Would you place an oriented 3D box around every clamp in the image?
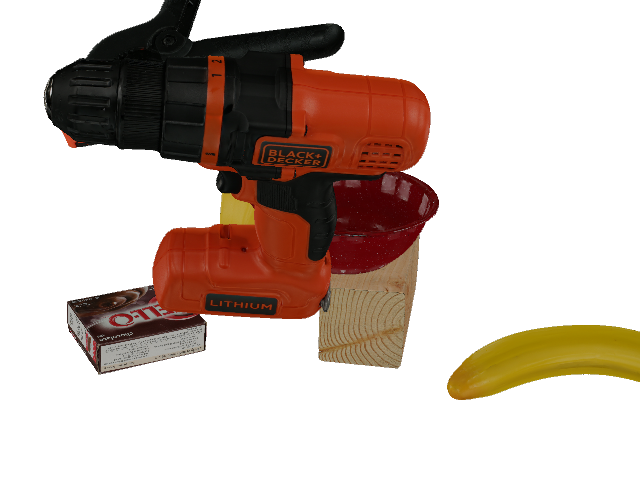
[{"bbox_3d":[-0.097,-0.134,0.783,0.165,0.209,0.036,35,-21,26],"label":"clamp"}]

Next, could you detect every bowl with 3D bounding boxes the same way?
[{"bbox_3d":[0.019,-0.015,0.912,0.162,0.055,0.162,2,24,-1],"label":"bowl"}]

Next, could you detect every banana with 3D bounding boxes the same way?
[{"bbox_3d":[0.188,0.091,0.790,0.197,0.037,0.069,2,32,-5],"label":"banana"}]

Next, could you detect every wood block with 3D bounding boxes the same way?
[{"bbox_3d":[0.059,0.054,1.207,0.091,0.090,0.206,5,23,8],"label":"wood block"}]

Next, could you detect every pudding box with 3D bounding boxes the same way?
[{"bbox_3d":[-0.179,0.083,1.038,0.113,0.039,0.090,-13,29,-28],"label":"pudding box"}]

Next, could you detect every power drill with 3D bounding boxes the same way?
[{"bbox_3d":[-0.049,-0.025,0.569,0.184,0.057,0.188,5,-31,-8],"label":"power drill"}]

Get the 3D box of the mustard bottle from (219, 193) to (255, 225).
[{"bbox_3d":[-0.068,-0.092,1.130,0.058,0.192,0.096,21,39,23],"label":"mustard bottle"}]
